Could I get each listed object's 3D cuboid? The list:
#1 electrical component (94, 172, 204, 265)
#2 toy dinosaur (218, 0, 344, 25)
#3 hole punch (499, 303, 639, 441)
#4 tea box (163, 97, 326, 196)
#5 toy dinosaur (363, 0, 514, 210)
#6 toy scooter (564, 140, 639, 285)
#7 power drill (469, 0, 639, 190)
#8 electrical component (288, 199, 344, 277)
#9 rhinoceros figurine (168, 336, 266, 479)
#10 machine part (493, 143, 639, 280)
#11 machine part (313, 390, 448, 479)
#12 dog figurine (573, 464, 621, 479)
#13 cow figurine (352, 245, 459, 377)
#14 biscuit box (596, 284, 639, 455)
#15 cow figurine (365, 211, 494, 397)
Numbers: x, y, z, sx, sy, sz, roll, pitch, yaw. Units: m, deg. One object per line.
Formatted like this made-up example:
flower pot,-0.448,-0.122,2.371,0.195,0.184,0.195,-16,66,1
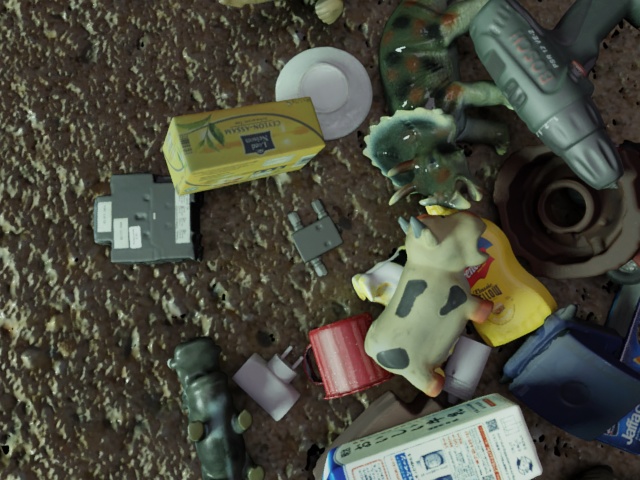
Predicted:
electrical component,-0.217,-0.026,0.681,0.134,0.058,0.115,0,82,0
toy dinosaur,0.076,-0.408,0.658,0.471,0.105,0.199,-28,56,-1
hole punch,0.289,0.156,0.611,0.116,0.092,0.142,19,125,-16
tea box,-0.092,-0.112,0.641,0.170,0.098,0.068,-15,84,-26
toy dinosaur,0.138,-0.217,0.673,0.192,0.131,0.404,-7,78,-1
toy scooter,0.380,-0.048,0.636,0.135,0.075,0.184,-31,69,36
power drill,0.288,-0.191,0.568,0.207,0.086,0.232,-40,79,-2
electrical component,-0.001,-0.002,0.694,0.063,0.021,0.094,-26,84,-3
rhinoceros figurine,-0.124,0.208,0.637,0.073,0.112,0.190,-16,97,-17
machine part,0.294,-0.039,0.631,0.056,0.179,0.179,-8,83,-43
machine part,0.107,0.297,0.633,0.201,0.087,0.201,-44,86,-5
dog figurine,0.411,0.309,0.631,0.191,0.121,0.172,38,52,21
cow figurine,0.121,0.094,0.664,0.098,0.068,0.167,-32,86,-8
biscuit box,0.380,0.151,0.657,0.063,0.059,0.202,22,85,2
cow figurine,0.117,0.055,0.586,0.127,0.085,0.195,31,92,-5
